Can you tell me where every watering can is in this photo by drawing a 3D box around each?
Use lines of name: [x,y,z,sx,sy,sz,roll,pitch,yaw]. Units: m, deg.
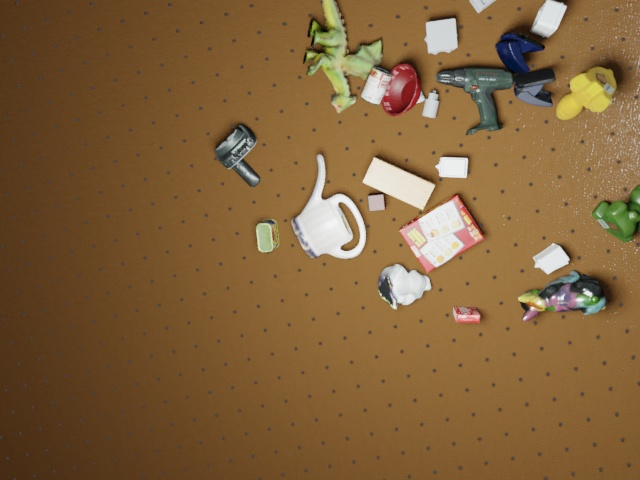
watering can: [0.005,-0.084,1.672,0.223,0.105,0.347,-28,93,11]

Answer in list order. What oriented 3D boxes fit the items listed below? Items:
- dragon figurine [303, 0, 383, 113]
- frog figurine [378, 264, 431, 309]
dragon figurine: [0.081,-0.609,1.622,0.242,0.123,0.407,11,101,-11]
frog figurine: [0.274,0.141,1.679,0.161,0.121,0.138,-20,85,-26]
